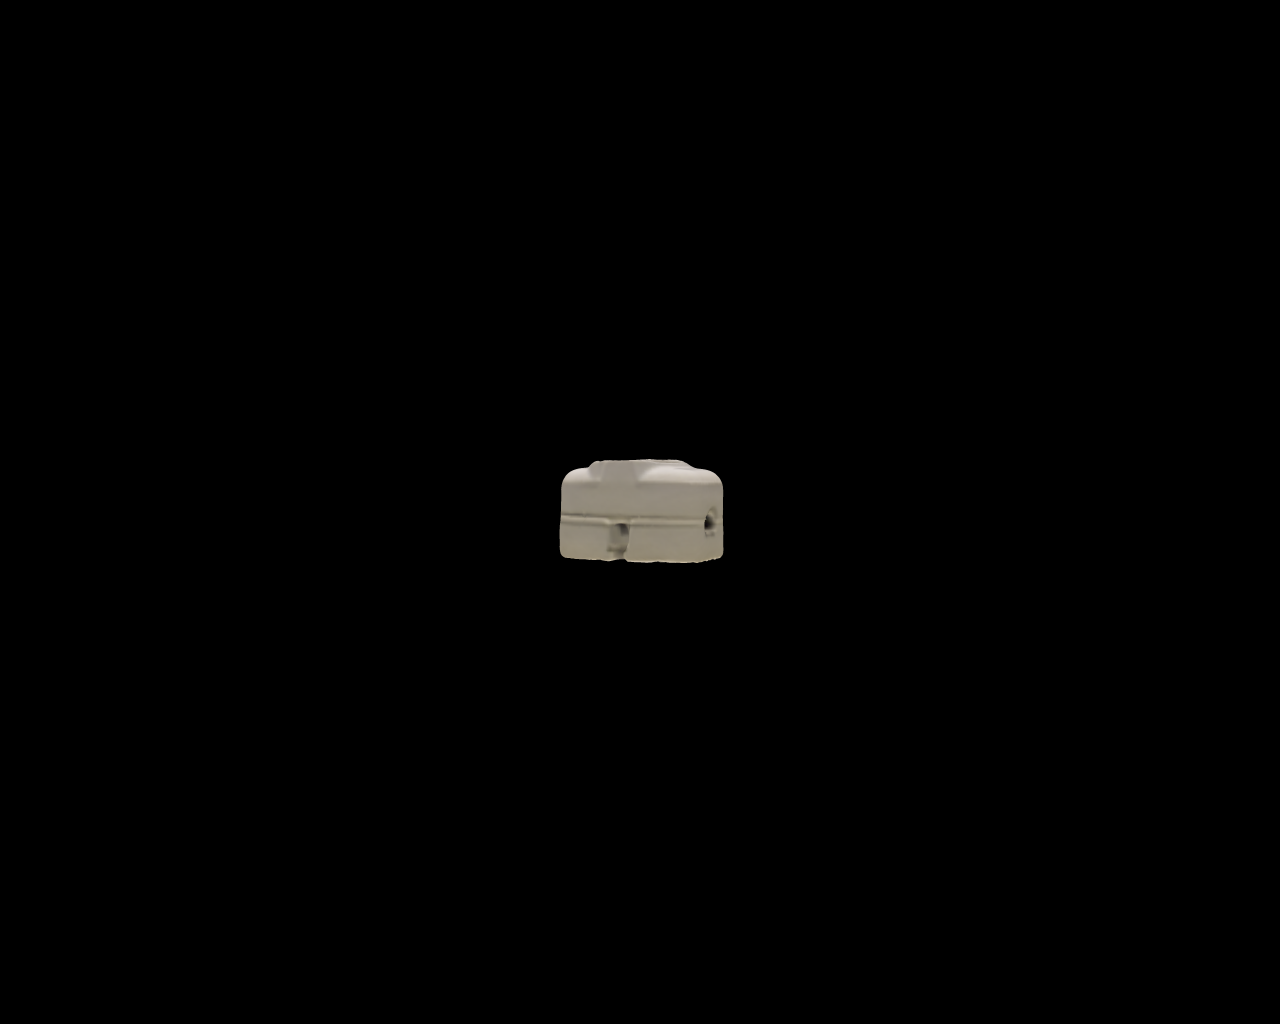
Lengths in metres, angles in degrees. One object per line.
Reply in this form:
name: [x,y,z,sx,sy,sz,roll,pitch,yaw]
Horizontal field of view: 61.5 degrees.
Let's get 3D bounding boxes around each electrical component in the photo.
electrical component: [0.001,-0.003,0.650,0.095,0.059,0.054,2,4,31]
